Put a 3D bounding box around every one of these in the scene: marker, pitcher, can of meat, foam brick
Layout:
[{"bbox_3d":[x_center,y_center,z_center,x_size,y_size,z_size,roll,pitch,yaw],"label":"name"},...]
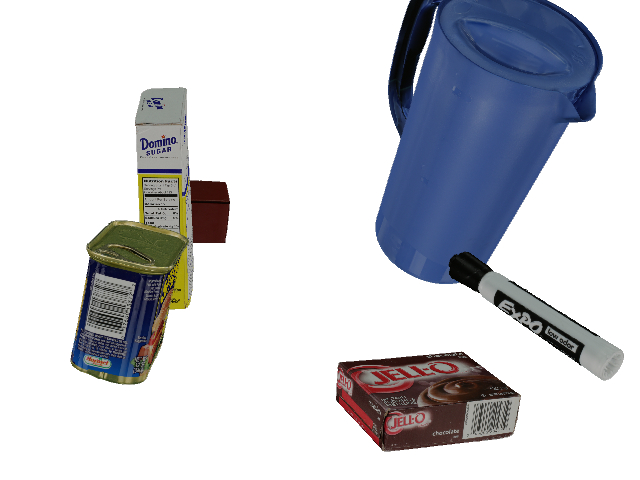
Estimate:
[{"bbox_3d":[0.117,0.039,0.600,0.020,0.020,0.121,0,27,-43],"label":"marker"},{"bbox_3d":[0.120,-0.086,0.896,0.145,0.149,0.243,13,-46,-6],"label":"pitcher"},{"bbox_3d":[-0.130,0.040,0.723,0.057,0.084,0.102,14,13,-2],"label":"can of meat"},{"bbox_3d":[-0.140,-0.032,1.159,0.078,0.051,0.053,1,27,-8],"label":"foam brick"}]

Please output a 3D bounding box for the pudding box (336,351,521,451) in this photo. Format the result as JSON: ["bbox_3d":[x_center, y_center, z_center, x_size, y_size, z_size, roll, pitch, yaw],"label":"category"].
[{"bbox_3d":[0.079,0.119,0.806,0.113,0.039,0.090,0,17,-22],"label":"pudding box"}]

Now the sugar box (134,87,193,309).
[{"bbox_3d":[-0.136,-0.036,0.934,0.048,0.176,0.093,-3,26,-4],"label":"sugar box"}]
